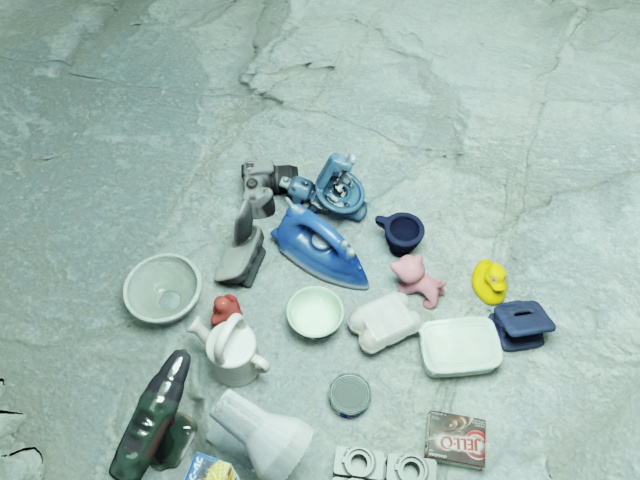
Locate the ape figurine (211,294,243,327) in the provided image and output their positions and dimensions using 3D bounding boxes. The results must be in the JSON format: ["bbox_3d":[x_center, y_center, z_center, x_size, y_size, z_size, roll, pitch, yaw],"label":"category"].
[{"bbox_3d":[-0.201,0.148,1.213,0.076,0.092,0.078,40,65,21],"label":"ape figurine"}]

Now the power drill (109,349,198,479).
[{"bbox_3d":[-0.284,0.329,1.028,0.075,0.208,0.230,19,59,11],"label":"power drill"}]

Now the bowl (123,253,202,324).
[{"bbox_3d":[-0.334,0.117,1.240,0.167,0.075,0.167,1,58,-1],"label":"bowl"}]

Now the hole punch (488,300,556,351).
[{"bbox_3d":[0.426,0.172,1.213,0.108,0.091,0.101,-8,58,-6],"label":"hole punch"}]

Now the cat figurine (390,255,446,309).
[{"bbox_3d":[0.216,0.079,1.251,0.127,0.118,0.067,26,61,15],"label":"cat figurine"}]

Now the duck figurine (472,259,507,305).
[{"bbox_3d":[0.384,0.082,1.272,0.077,0.086,0.104,-7,58,-5],"label":"duck figurine"}]

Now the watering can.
[{"bbox_3d":[-0.179,0.207,1.116,0.173,0.194,0.101,5,58,2],"label":"watering can"}]

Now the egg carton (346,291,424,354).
[{"bbox_3d":[0.138,0.174,1.218,0.150,0.069,0.107,-24,61,-15],"label":"egg carton"}]

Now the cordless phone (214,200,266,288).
[{"bbox_3d":[-0.180,0.008,1.247,0.094,0.185,0.147,12,58,6],"label":"cordless phone"}]

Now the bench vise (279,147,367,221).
[{"bbox_3d":[0.010,-0.121,1.313,0.207,0.220,0.121,-4,58,-4],"label":"bench vise"}]

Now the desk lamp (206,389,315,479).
[{"bbox_3d":[-0.114,0.348,1.016,0.203,0.213,0.118,28,61,16],"label":"desk lamp"}]

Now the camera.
[{"bbox_3d":[-0.119,-0.139,1.391,0.137,0.101,0.143,-4,58,-4],"label":"camera"}]

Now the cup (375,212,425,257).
[{"bbox_3d":[0.177,-0.008,1.319,0.117,0.095,0.092,24,60,14],"label":"cup"}]

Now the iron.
[{"bbox_3d":[0.012,0.005,1.280,0.257,0.141,0.119,34,63,19],"label":"iron"}]
